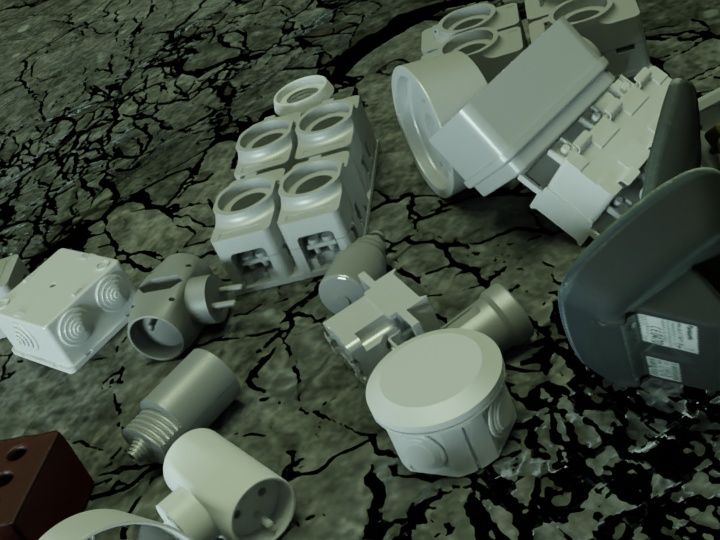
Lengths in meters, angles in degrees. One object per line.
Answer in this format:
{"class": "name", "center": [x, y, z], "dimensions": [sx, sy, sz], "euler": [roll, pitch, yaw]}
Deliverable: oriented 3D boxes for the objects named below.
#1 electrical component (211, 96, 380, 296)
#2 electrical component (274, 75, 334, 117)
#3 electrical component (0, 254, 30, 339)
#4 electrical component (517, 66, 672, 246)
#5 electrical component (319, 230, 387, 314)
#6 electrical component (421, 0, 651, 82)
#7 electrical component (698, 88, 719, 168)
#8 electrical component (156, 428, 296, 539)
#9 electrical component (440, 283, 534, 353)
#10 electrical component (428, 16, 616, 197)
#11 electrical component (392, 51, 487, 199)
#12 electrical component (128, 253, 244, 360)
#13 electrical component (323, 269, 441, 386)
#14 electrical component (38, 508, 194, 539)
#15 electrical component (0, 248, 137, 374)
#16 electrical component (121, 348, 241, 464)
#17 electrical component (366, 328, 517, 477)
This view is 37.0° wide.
{"class": "electrical component", "center": [-0.049, -0.069, 0.879], "dimensions": [0.105, 0.060, 0.186], "euler": [-13, 33, 15]}
{"class": "electrical component", "center": [-0.045, -0.140, 0.982], "dimensions": [0.078, 0.057, 0.058], "euler": [-22, 32, 2]}
{"class": "electrical component", "center": [-0.326, 0.027, 0.916], "dimensions": [0.089, 0.055, 0.050], "euler": [-18, 33, 9]}
{"class": "electrical component", "center": [0.177, -0.082, 0.739], "dimensions": [0.079, 0.063, 0.121], "euler": [40, 60, 10]}
{"class": "electrical component", "center": [0.000, 0.000, 0.764], "dimensions": [0.040, 0.040, 0.078], "euler": [-4, 37, 28]}
{"class": "electrical component", "center": [0.149, -0.197, 0.940], "dimensions": [0.186, 0.060, 0.105], "euler": [-14, 33, 14]}
{"class": "electrical component", "center": [0.232, -0.067, 0.695], "dimensions": [0.047, 0.083, 0.075], "euler": [-27, -6, -6]}
{"class": "electrical component", "center": [-0.089, 0.136, 0.618], "dimensions": [0.079, 0.044, 0.077], "euler": [-39, 36, -23]}
{"class": "electrical component", "center": [0.078, 0.037, 0.664], "dimensions": [0.046, 0.040, 0.040], "euler": [-35, 33, -7]}
{"class": "electrical component", "center": [0.112, -0.111, 0.745], "dimensions": [0.113, 0.057, 0.078], "euler": [-44, 3, -17]}
{"class": "electrical component", "center": [0.074, -0.116, 0.831], "dimensions": [0.060, 0.108, 0.108], "euler": [-22, 32, -10]}
{"class": "electrical component", "center": [-0.125, 0.024, 0.805], "dimensions": [0.079, 0.043, 0.077], "euler": [-10, 35, 20]}
{"class": "electrical component", "center": [0.014, 0.040, 0.697], "dimensions": [0.064, 0.042, 0.081], "euler": [-34, 33, -10]}
{"class": "electrical component", "center": [-0.124, 0.172, 0.543], "dimensions": [0.064, 0.099, 0.099], "euler": [8, 43, 49]}
{"class": "electrical component", "center": [-0.236, 0.029, 0.864], "dimensions": [0.100, 0.048, 0.099], "euler": [10, 46, 41]}
{"class": "electrical component", "center": [-0.120, 0.094, 0.700], "dimensions": [0.043, 0.043, 0.081], "euler": [10, 45, 41]}
{"class": "electrical component", "center": [0.048, 0.075, 0.615], "dimensions": [0.080, 0.051, 0.080], "euler": [-17, 33, 11]}
